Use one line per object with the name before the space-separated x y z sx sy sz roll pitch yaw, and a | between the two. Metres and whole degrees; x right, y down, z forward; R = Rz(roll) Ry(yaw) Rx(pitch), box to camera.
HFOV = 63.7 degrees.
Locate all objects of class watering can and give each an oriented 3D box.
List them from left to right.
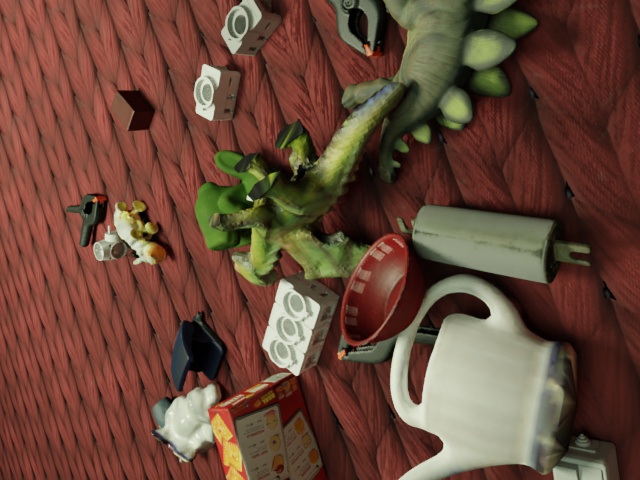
watering can | 0.189 0.221 0.643 0.225 0.103 0.348 11 87 28

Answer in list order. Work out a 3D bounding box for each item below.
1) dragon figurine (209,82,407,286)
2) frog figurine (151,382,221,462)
dragon figurine | 0.002 -0.038 0.754 0.406 0.125 0.239 -26 127 28
frog figurine | -0.263 0.377 1.114 0.138 0.121 0.160 25 79 42
